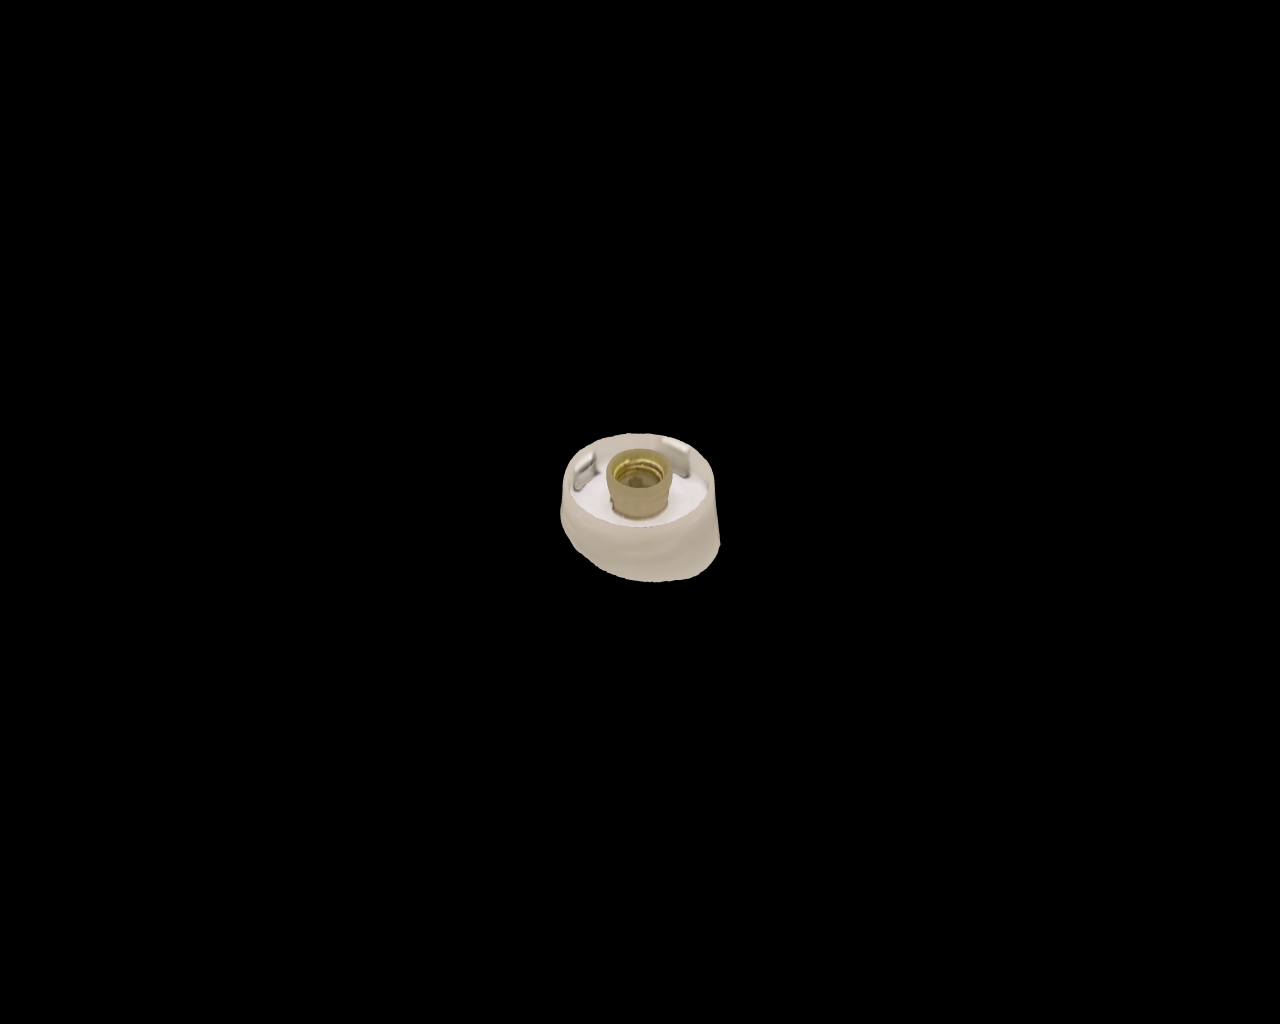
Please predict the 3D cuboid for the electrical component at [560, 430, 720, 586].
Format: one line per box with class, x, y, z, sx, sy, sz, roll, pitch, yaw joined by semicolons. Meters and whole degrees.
electrical component;0.001;-0.003;0.650;0.099;0.064;0.099;0;40;0
